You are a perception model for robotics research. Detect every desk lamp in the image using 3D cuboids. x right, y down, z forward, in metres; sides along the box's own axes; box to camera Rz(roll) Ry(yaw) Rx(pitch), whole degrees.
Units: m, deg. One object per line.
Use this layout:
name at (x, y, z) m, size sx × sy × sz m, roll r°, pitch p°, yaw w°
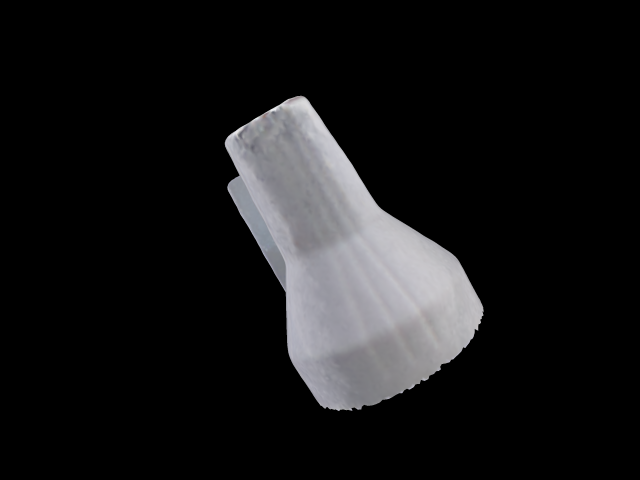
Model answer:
desk lamp at (0.004, 0.001, 0.400) m, size 0.118 × 0.213 × 0.203 m, roll -31°, pitch 82°, yaw -4°
